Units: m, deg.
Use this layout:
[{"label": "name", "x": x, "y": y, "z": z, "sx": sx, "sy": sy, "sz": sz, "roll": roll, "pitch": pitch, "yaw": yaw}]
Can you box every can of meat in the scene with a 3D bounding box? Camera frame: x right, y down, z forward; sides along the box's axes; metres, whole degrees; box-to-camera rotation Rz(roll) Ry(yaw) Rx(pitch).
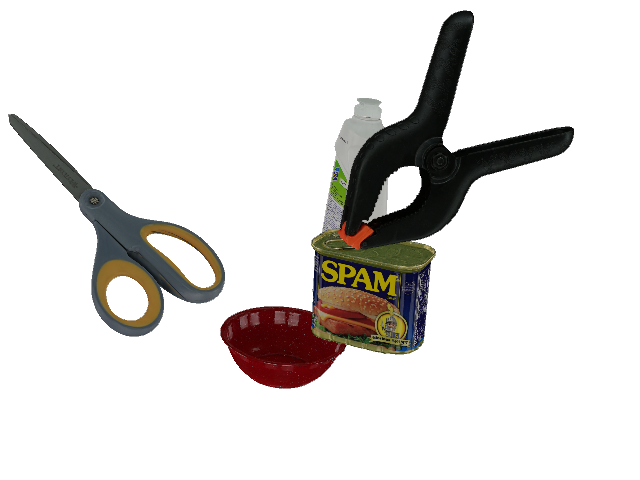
[{"label": "can of meat", "x": 0.042, "y": 0.044, "z": 0.902, "sx": 0.102, "sy": 0.084, "sz": 0.057, "roll": 12, "pitch": 23, "yaw": 23}]

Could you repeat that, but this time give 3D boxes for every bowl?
[{"label": "bowl", "x": -0.048, "y": 0.143, "z": 1.363, "sx": 0.162, "sy": 0.055, "sz": 0.162, "roll": 5, "pitch": 22, "yaw": -2}]

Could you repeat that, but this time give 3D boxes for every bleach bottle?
[{"label": "bleach bottle", "x": 0.044, "y": -0.038, "z": 1.242, "sx": 0.068, "sy": 0.251, "sz": 0.103, "roll": -1, "pitch": 21, "yaw": -22}]

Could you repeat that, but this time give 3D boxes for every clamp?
[{"label": "clamp", "x": 0.087, "y": -0.053, "z": 0.717, "sx": 0.120, "sy": 0.171, "sz": 0.039, "roll": 37, "pitch": 5, "yaw": -7}]

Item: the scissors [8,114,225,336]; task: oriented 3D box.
[{"label": "scissors", "x": -0.159, "y": -0.007, "z": 0.721, "sx": 0.202, "sy": 0.096, "sz": 0.016, "roll": 31, "pitch": -31, "yaw": 9}]
